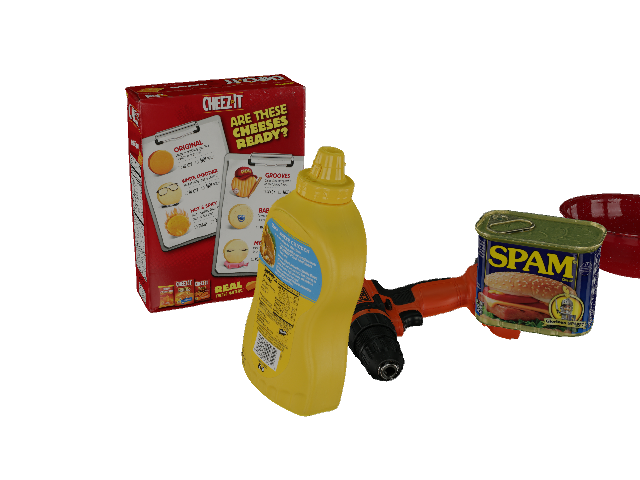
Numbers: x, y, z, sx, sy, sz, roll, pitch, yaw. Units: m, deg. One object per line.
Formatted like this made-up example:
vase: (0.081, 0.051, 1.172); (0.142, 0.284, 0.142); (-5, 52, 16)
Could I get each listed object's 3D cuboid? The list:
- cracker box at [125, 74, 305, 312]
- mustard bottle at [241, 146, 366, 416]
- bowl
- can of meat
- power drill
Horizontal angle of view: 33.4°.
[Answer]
cracker box: (-0.101, -0.048, 1.047); (0.164, 0.214, 0.072); (-8, 22, -21)
mustard bottle: (-0.009, 0.024, 0.777); (0.058, 0.192, 0.096); (-6, 27, -34)
bowl: (0.319, -0.002, 1.066); (0.162, 0.055, 0.162); (1, 17, -1)
can of meat: (0.177, 0.028, 0.874); (0.102, 0.084, 0.057); (9, 25, 21)
power drill: (0.113, 0.080, 1.130); (0.187, 0.057, 0.184); (-6, 28, -11)
